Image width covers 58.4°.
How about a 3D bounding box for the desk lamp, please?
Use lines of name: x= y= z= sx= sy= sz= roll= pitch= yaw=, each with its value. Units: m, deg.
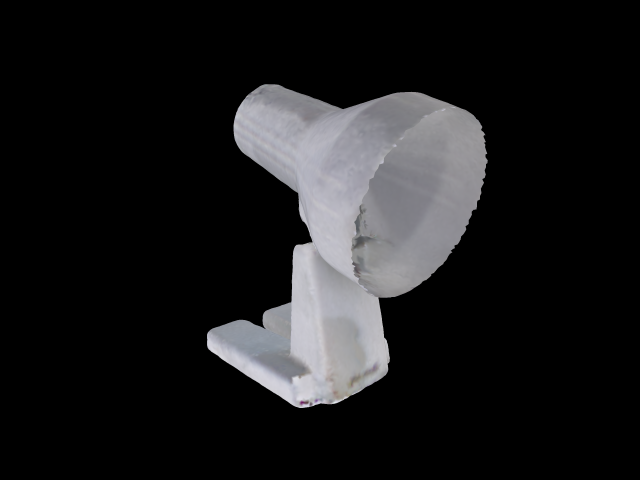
desk lamp: x=0.004 y=0.001 z=0.400 sx=0.118 sy=0.214 sz=0.202 roll=-14 pitch=20 yaw=-41
